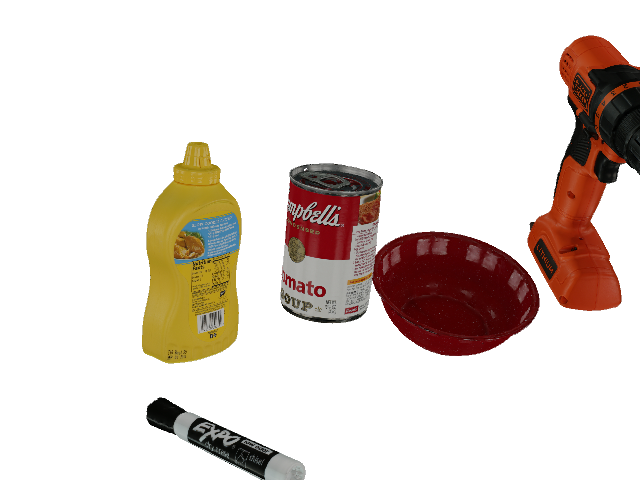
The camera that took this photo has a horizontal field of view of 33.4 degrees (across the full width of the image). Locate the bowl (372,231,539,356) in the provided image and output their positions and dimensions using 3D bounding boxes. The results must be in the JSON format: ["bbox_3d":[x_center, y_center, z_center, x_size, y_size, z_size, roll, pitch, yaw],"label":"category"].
[{"bbox_3d":[0.124,0.060,1.021,0.162,0.055,0.162,7,36,-5],"label":"bowl"}]

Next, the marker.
[{"bbox_3d":[-0.060,0.119,0.634,0.121,0.020,0.020,16,10,38],"label":"marker"}]

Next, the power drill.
[{"bbox_3d":[0.217,-0.041,0.815,0.057,0.188,0.184,2,34,-8],"label":"power drill"}]

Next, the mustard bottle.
[{"bbox_3d":[-0.113,0.008,0.952,0.058,0.192,0.096,17,21,39],"label":"mustard bottle"}]

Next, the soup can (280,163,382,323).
[{"bbox_3d":[0.007,0.001,0.785,0.068,0.102,0.068,5,20,-2],"label":"soup can"}]
